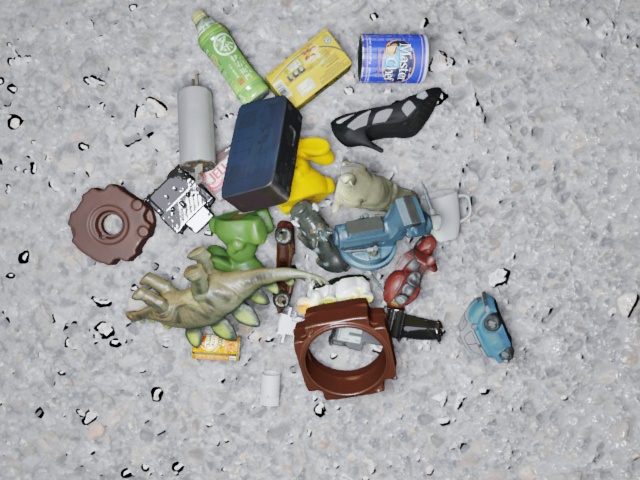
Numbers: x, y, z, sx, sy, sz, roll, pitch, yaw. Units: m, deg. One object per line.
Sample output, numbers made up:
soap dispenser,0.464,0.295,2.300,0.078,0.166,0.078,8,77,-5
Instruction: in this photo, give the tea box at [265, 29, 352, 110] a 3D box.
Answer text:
tea box,-0.026,-0.362,1.166,0.169,0.068,0.098,-37,95,-2

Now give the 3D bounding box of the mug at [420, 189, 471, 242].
mug,0.284,-0.055,1.198,0.110,0.081,0.107,-13,104,-8

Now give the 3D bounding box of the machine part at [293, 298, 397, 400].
machine part,0.054,0.233,1.137,0.202,0.087,0.200,-10,114,9

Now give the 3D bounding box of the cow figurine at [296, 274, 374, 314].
cow figurine,0.030,0.115,1.186,0.167,0.098,0.068,-4,133,0

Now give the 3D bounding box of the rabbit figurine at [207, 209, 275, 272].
rabbit figurine,-0.172,0.030,1.156,0.159,0.121,0.170,-8,108,1

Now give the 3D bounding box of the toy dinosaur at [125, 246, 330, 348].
toy dinosaur,-0.217,0.114,1.107,0.472,0.105,0.198,-19,122,24

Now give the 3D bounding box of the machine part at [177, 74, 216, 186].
machine part,-0.261,-0.233,1.136,0.079,0.079,0.243,-5,79,-3

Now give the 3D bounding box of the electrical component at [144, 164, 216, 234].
electrical component,-0.295,-0.080,1.169,0.134,0.058,0.115,43,92,-4

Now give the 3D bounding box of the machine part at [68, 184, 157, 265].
machine part,-0.451,-0.033,1.163,0.179,0.056,0.179,0,93,-2

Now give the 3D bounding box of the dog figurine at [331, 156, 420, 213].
dog figurine,0.128,-0.099,1.141,0.191,0.172,0.121,12,99,2

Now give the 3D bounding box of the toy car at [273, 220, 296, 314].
toy car,-0.077,0.058,1.171,0.053,0.089,0.202,1,93,-8

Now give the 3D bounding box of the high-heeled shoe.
high-heeled shoe,0.146,-0.283,1.196,0.145,0.086,0.249,38,69,26

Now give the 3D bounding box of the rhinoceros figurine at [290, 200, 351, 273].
rhinoceros figurine,-0.002,-0.003,1.148,0.073,0.112,0.190,-35,116,-2

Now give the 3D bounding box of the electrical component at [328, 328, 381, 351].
electrical component,0.082,0.207,1.208,0.119,0.048,0.074,6,94,-4

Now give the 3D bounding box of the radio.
radio,-0.115,-0.178,1.095,0.131,0.073,0.229,-7,64,29

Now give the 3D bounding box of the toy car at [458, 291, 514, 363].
toy car,0.366,0.203,1.207,0.103,0.109,0.161,-20,106,20

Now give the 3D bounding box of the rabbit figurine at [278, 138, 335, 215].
rabbit figurine,-0.049,-0.162,1.154,0.162,0.121,0.173,-27,75,5

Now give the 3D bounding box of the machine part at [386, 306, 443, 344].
machine part,0.213,0.195,1.221,0.139,0.039,0.084,13,86,-2

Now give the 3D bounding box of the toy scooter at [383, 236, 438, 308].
toy scooter,0.204,0.073,1.167,0.075,0.135,0.184,31,92,-6

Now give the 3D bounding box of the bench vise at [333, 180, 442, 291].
bench vise,0.130,0.002,1.105,0.224,0.240,0.129,-20,64,-15
